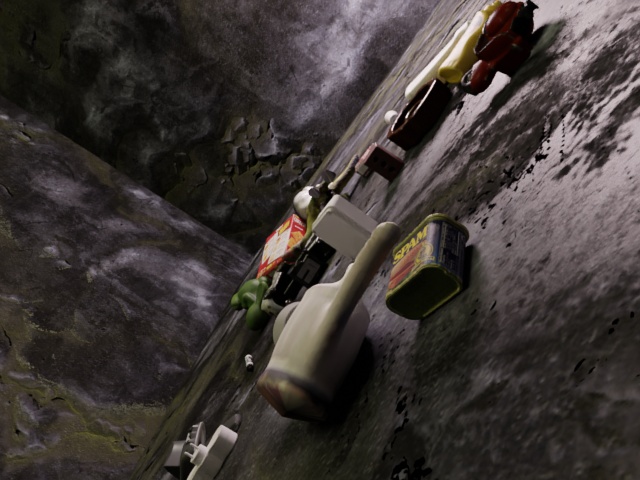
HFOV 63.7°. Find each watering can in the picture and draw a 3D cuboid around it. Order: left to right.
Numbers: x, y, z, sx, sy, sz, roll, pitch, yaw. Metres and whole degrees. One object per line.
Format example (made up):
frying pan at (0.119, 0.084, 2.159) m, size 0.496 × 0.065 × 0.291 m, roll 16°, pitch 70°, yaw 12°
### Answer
watering can at (0.009, 0.118, 0.667) m, size 0.228 × 0.104 × 0.341 m, roll -61°, pitch -4°, yaw -26°

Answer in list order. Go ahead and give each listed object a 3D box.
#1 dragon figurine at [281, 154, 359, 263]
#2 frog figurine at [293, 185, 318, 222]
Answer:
dragon figurine at (0.005, -0.079, 1.568) m, size 0.419 × 0.122 × 0.237 m, roll -53°, pitch -5°, yaw -43°
frog figurine at (-0.011, -0.137, 1.793) m, size 0.157 × 0.121 × 0.140 m, roll -44°, pitch 45°, yaw 23°
